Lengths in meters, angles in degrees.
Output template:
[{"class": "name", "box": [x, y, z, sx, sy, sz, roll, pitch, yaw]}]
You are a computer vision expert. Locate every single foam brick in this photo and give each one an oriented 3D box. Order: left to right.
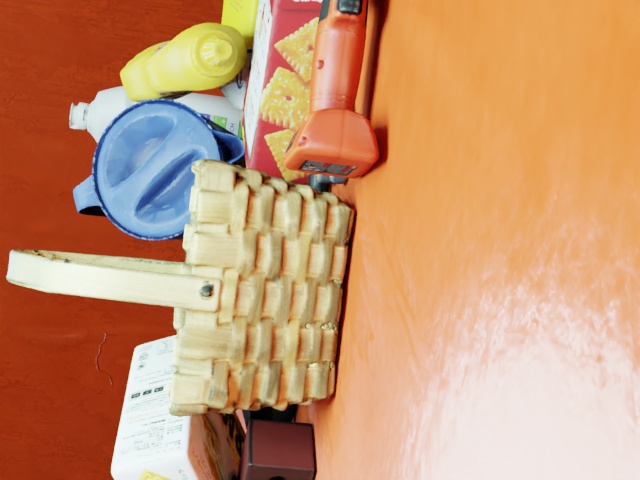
[{"class": "foam brick", "box": [-0.036, 0.186, 0.835, 0.051, 0.053, 0.078, -95, 14, -55]}]

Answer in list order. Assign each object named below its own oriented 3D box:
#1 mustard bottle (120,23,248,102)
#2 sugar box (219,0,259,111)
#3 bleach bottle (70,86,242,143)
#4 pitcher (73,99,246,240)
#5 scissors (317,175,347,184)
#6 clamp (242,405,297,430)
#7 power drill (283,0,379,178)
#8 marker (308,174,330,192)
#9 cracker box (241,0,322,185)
[{"class": "mustard bottle", "box": [-0.120, -0.166, 0.995, 0.192, 0.096, 0.058, 7, 116, 67]}, {"class": "sugar box", "box": [-0.064, -0.221, 1.040, 0.093, 0.048, 0.176, -130, 46, -57]}, {"class": "bleach bottle", "box": [-0.164, -0.122, 1.247, 0.068, 0.250, 0.103, -104, 22, -68]}, {"class": "pitcher", "box": [-0.130, -0.057, 1.103, 0.145, 0.149, 0.242, -62, -17, 5]}, {"class": "scissors", "box": [0.012, -0.130, 0.806, 0.096, 0.016, 0.202, -110, 21, -61]}, {"class": "clamp", "box": [-0.051, 0.102, 0.963, 0.120, 0.039, 0.171, -153, 70, -63]}, {"class": "power drill", "box": [0.019, -0.140, 0.696, 0.184, 0.057, 0.187, 136, 142, -83]}, {"class": "marker", "box": [-0.006, 0.001, 0.881, 0.020, 0.020, 0.121, -174, 90, -82]}, {"class": "cracker box", "box": [-0.019, -0.170, 0.924, 0.164, 0.072, 0.214, -103, 22, -65]}]
